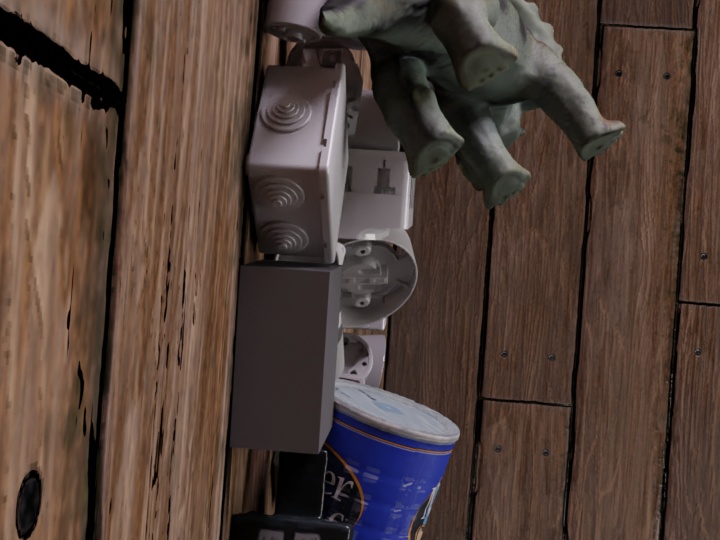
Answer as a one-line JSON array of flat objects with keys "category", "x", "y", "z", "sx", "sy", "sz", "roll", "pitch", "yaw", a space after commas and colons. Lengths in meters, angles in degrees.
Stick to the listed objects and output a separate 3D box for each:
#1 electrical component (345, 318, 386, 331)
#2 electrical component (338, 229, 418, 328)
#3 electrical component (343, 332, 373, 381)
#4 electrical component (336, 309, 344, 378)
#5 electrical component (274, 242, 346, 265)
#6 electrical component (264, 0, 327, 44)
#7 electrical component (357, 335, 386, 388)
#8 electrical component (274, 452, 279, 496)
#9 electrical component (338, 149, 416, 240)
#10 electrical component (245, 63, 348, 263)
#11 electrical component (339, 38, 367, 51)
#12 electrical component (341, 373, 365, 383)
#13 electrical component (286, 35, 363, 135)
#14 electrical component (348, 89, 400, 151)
[{"category": "electrical component", "x": -0.005, "y": 0.031, "z": 1.083, "sx": 0.076, "sy": 0.066, "sz": 0.047, "roll": -50, "pitch": 144, "yaw": -83}, {"category": "electrical component", "x": 0.000, "y": 0.000, "z": 0.930, "sx": 0.064, "sy": 0.099, "sz": 0.099, "roll": -91, "pitch": -179, "yaw": -50}, {"category": "electrical component", "x": -0.015, "y": 0.096, "z": 1.091, "sx": 0.047, "sy": 0.055, "sz": 0.055, "roll": 95, "pitch": 0, "yaw": -71}, {"category": "electrical component", "x": -0.035, "y": 0.052, "z": 0.833, "sx": 0.081, "sy": 0.043, "sz": 0.043, "roll": 88, "pitch": 7, "yaw": -54}, {"category": "electrical component", "x": -0.039, "y": 0.017, "z": 0.732, "sx": 0.077, "sy": 0.043, "sz": 0.079, "roll": 100, "pitch": 4, "yaw": -86}, {"category": "electrical component", "x": -0.035, "y": -0.167, "z": 0.634, "sx": 0.044, "sy": 0.044, "sz": 0.065, "roll": 58, "pitch": 41, "yaw": -83}, {"category": "electrical component", "x": -0.005, "y": 0.119, "z": 1.187, "sx": 0.099, "sy": 0.064, "sz": 0.099, "roll": 4, "pitch": 90, "yaw": -86}, {"category": "electrical component", "x": -0.037, "y": 0.136, "z": 0.839, "sx": 0.089, "sy": 0.050, "sz": 0.055, "roll": -81, "pitch": 174, "yaw": -55}, {"category": "electrical component", "x": -0.005, "y": -0.057, "z": 0.811, "sx": 0.150, "sy": 0.089, "sz": 0.061, "roll": -40, "pitch": 134, "yaw": -85}, {"category": "electrical component", "x": -0.036, "y": -0.065, "z": 0.649, "sx": 0.099, "sy": 0.048, "sz": 0.099, "roll": 89, "pitch": 7, "yaw": -54}, {"category": "electrical component", "x": 0.001, "y": -0.215, "z": 0.832, "sx": 0.051, "sy": 0.080, "sz": 0.080, "roll": 52, "pitch": 41, "yaw": -76}, {"category": "electrical component", "x": -0.024, "y": 0.202, "z": 1.022, "sx": 0.105, "sy": 0.060, "sz": 0.186, "roll": 85, "pitch": 9, "yaw": -65}, {"category": "electrical component", "x": -0.024, "y": -0.125, "z": 0.719, "sx": 0.066, "sy": 0.048, "sz": 0.055, "roll": 100, "pitch": -19, "yaw": -45}, {"category": "electrical component", "x": -0.006, "y": -0.113, "z": 0.830, "sx": 0.079, "sy": 0.077, "sz": 0.044, "roll": -33, "pitch": 127, "yaw": -86}]
